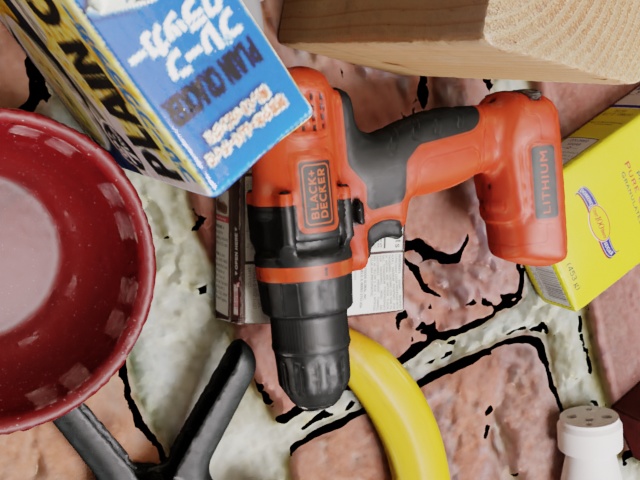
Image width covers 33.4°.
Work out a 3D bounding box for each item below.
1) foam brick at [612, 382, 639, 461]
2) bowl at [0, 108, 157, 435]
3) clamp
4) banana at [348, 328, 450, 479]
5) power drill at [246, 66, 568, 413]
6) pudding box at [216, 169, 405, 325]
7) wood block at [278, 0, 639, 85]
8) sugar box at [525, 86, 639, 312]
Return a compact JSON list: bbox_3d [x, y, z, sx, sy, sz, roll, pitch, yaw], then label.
[{"bbox_3d":[0.262,0.126,0.774,0.078,0.051,0.053,-35,114,-17],"label":"foam brick"},{"bbox_3d":[-0.167,0.013,0.533,0.161,0.055,0.162,-5,101,-26],"label":"bowl"},{"bbox_3d":[-0.084,0.134,0.603,0.120,0.039,0.171,-12,110,-7],"label":"clamp"},{"bbox_3d":[0.049,0.143,0.676,0.069,0.037,0.198,-15,105,-26],"label":"banana"},{"bbox_3d":[0.050,-0.009,0.595,0.187,0.057,0.184,-9,99,-28],"label":"power drill"},{"bbox_3d":[-0.004,0.001,0.624,0.113,0.039,0.090,-4,98,-29],"label":"pudding box"},{"bbox_3d":[0.067,-0.133,0.540,0.090,0.206,0.090,9,95,-28],"label":"wood block"},{"bbox_3d":[0.207,-0.038,0.720,0.176,0.048,0.093,-34,112,-17],"label":"sugar box"}]
